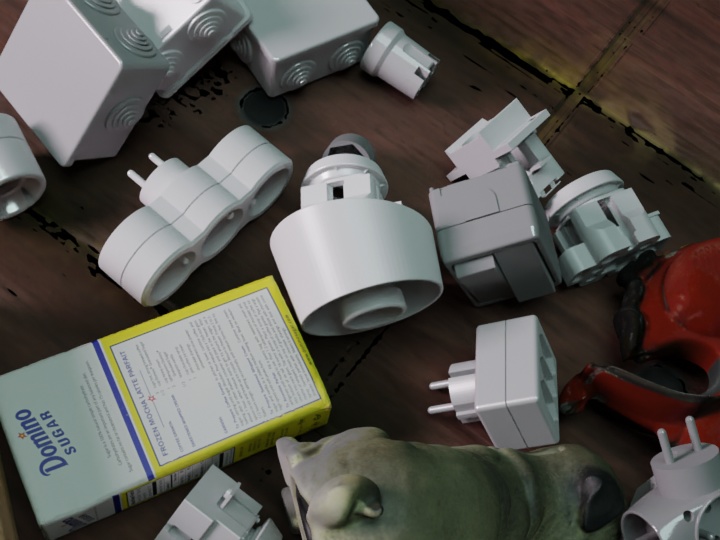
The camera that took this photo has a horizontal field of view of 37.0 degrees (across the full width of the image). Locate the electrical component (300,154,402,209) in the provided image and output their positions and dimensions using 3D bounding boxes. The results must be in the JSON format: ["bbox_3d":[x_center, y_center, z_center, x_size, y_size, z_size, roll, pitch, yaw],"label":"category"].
[{"bbox_3d":[-0.009,-0.037,0.697,0.078,0.058,0.057,-11,57,12],"label":"electrical component"}]

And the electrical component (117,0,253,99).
[{"bbox_3d":[-0.136,-0.181,0.733,0.100,0.048,0.099,-39,70,16],"label":"electrical component"}]

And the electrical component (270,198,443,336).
[{"bbox_3d":[0.000,0.000,0.658,0.099,0.099,0.064,-11,71,-15],"label":"electrical component"}]

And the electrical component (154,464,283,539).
[{"bbox_3d":[-0.077,0.146,0.592,0.055,0.066,0.048,37,28,1],"label":"electrical component"}]

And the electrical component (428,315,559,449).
[{"bbox_3d":[0.078,0.072,0.658,0.077,0.047,0.065,-13,43,20],"label":"electrical component"}]

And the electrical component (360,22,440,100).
[{"bbox_3d":[0.029,-0.150,0.776,0.046,0.040,0.040,35,62,2],"label":"electrical component"}]

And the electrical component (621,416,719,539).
[{"bbox_3d":[0.181,0.119,0.582,0.077,0.044,0.079,-19,97,-19],"label":"electrical component"}]

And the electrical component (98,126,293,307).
[{"bbox_3d":[-0.115,-0.046,0.687,0.074,0.052,0.138,40,63,11],"label":"electrical component"}]

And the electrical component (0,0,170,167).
[{"bbox_3d":[-0.180,-0.129,0.696,0.099,0.099,0.048,49,31,16],"label":"electrical component"}]

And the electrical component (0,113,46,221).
[{"bbox_3d":[-0.231,-0.063,0.676,0.055,0.055,0.047,-28,74,-22],"label":"electrical component"}]

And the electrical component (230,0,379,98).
[{"bbox_3d":[-0.048,-0.181,0.773,0.100,0.048,0.099,-26,70,-22],"label":"electrical component"}]

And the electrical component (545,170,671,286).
[{"bbox_3d":[0.161,-0.030,0.725,0.078,0.058,0.057,-20,70,-19],"label":"electrical component"}]

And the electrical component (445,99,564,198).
[{"bbox_3d":[0.100,-0.074,0.731,0.042,0.081,0.063,-41,98,-25],"label":"electrical component"}]

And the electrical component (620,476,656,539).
[{"bbox_3d":[0.199,0.171,0.626,0.095,0.053,0.059,29,61,6],"label":"electrical component"}]

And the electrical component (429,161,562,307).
[{"bbox_3d":[0.090,-0.015,0.687,0.062,0.096,0.061,-16,63,15],"label":"electrical component"}]
